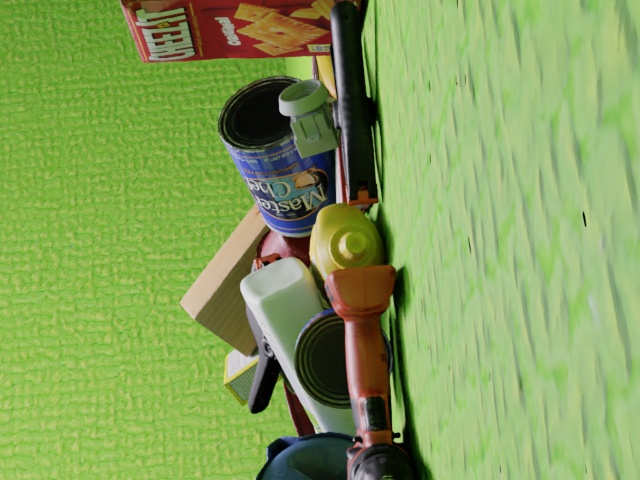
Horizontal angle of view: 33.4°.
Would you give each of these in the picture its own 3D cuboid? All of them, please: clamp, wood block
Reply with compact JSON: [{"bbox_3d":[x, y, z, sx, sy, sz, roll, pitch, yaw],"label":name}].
[{"bbox_3d":[0.028,-0.119,0.925,0.120,0.039,0.171,63,-163,-74],"label":"clamp"},{"bbox_3d":[-0.073,0.031,1.343,0.206,0.090,0.091,-53,22,-2],"label":"wood block"},{"bbox_3d":[-0.047,0.118,1.171,0.165,0.036,0.210,-2,104,53],"label":"clamp"}]

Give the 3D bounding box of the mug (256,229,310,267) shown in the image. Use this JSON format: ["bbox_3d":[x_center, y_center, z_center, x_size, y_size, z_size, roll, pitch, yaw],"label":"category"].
[{"bbox_3d":[-0.008,0.001,1.200,0.093,0.117,0.082,56,151,14],"label":"mug"}]

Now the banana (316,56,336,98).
[{"bbox_3d":[0.009,-0.242,1.153,0.069,0.037,0.198,100,166,-83],"label":"banana"}]

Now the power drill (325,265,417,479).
[{"bbox_3d":[0.040,0.116,0.833,0.184,0.057,0.187,114,152,-84],"label":"power drill"}]

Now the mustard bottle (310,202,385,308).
[{"bbox_3d":[0.024,0.016,0.975,0.191,0.058,0.096,106,150,-82],"label":"mustard bottle"}]

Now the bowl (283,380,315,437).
[{"bbox_3d":[0.011,0.234,1.322,0.162,0.055,0.162,-24,-89,-85],"label":"bowl"}]

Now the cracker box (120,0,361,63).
[{"bbox_3d":[-0.070,-0.221,0.988,0.164,0.213,0.072,101,165,-80],"label":"cracker box"}]

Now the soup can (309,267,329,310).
[{"bbox_3d":[0.016,0.065,1.153,0.102,0.068,0.068,93,173,-63],"label":"soup can"}]

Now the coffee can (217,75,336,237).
[{"bbox_3d":[-0.034,-0.085,1.105,0.140,0.103,0.103,64,-165,-48],"label":"coffee can"}]

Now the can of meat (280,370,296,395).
[{"bbox_3d":[-0.009,0.118,1.232,0.058,0.083,0.102,-40,72,41],"label":"can of meat"}]

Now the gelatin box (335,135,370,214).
[{"bbox_3d":[0.031,-0.063,1.039,0.089,0.030,0.073,101,166,-82],"label":"gelatin box"}]

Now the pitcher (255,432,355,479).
[{"bbox_3d":[0.017,0.305,1.032,0.243,0.145,0.149,84,-167,-53],"label":"pitcher"}]

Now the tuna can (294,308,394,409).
[{"bbox_3d":[0.020,0.102,0.932,0.034,0.086,0.086,-110,16,-86],"label":"tuna can"}]

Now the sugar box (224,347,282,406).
[{"bbox_3d":[-0.039,0.128,1.341,0.048,0.176,0.093,54,-171,-17],"label":"sugar box"}]

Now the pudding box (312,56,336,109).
[{"bbox_3d":[0.010,-0.165,1.218,0.113,0.039,0.090,-99,7,-51],"label":"pudding box"}]

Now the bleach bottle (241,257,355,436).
[{"bbox_3d":[0.003,0.146,1.067,0.251,0.068,0.103,67,173,-17],"label":"bleach bottle"}]
